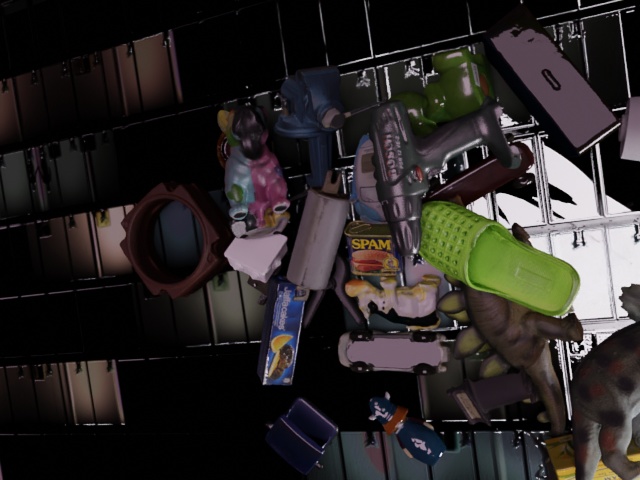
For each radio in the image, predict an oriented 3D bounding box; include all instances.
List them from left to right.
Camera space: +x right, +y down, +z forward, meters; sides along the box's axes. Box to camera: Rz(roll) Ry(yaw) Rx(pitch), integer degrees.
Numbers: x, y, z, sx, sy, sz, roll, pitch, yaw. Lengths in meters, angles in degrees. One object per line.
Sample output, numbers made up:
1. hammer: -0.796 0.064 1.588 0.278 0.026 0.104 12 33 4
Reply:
1. radio: 0.345 -0.233 0.817 0.073 0.131 0.229 -36 82 18

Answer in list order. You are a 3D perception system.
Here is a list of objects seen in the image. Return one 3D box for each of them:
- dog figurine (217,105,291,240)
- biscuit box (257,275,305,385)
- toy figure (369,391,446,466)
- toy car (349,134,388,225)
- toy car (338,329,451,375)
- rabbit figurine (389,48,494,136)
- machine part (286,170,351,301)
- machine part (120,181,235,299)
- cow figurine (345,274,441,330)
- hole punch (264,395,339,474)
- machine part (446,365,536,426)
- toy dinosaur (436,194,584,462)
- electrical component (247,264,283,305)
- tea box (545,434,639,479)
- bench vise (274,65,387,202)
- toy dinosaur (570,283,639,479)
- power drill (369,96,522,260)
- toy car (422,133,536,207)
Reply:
1. dog figurine: -0.122 -0.129 0.952 0.108 0.191 0.219 -9 71 -10
2. biscuit box: -0.073 0.169 1.018 0.059 0.063 0.202 6 98 -19
3. toy figure: 0.152 0.339 0.968 0.155 0.064 0.057 38 142 17
4. toy car: 0.102 -0.109 0.881 0.109 0.103 0.161 -2 84 17
5. toy car: 0.131 0.199 0.965 0.202 0.056 0.073 -2 88 18
6. rabbit figurine: 0.198 -0.218 0.896 0.170 0.121 0.159 -12 98 37
7. machine part: -0.002 -0.003 0.935 0.079 0.079 0.243 19 106 16
8. machine part: -0.287 0.000 1.075 0.201 0.087 0.201 -39 81 16
9. cow figurine: 0.128 0.110 0.952 0.168 0.068 0.098 0 102 15
10. hole punch: -0.043 0.380 1.023 0.142 0.092 0.115 36 108 9
11. machine part: 0.279 0.250 0.861 0.139 0.039 0.084 -35 88 35
12. toy dinosaur: 0.315 0.141 0.878 0.198 0.105 0.471 -30 87 26
13. electrical component: -0.111 0.079 1.054 0.063 0.021 0.094 28 104 15
14. tea box: 0.454 0.350 0.838 0.170 0.068 0.098 -20 110 14
15. bench vise: -0.004 -0.181 0.928 0.224 0.129 0.240 36 138 48
16. toy dinosaur: 0.450 0.203 0.778 0.405 0.131 0.192 -45 48 7
17. power drill: 0.180 -0.107 0.792 0.207 0.086 0.232 -19 85 11
18. toy car: 0.258 -0.096 0.899 0.202 0.053 0.089 -31 101 18
